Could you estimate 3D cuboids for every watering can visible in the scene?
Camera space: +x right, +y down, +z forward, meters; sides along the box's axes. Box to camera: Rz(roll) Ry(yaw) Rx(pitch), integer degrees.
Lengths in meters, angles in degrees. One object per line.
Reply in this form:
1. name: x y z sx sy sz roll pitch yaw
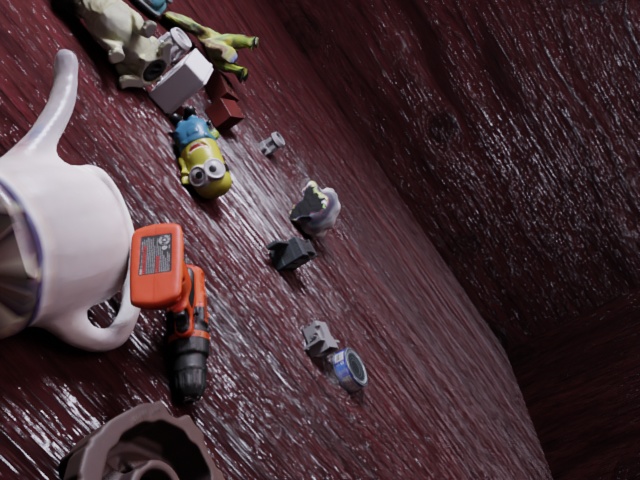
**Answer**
1. watering can: -0.282 -0.042 0.531 0.226 0.103 0.347 -24 98 -74

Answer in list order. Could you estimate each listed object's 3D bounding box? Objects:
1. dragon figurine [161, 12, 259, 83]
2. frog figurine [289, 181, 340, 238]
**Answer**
1. dragon figurine: -0.284 -0.498 1.288 0.242 0.121 0.415 23 16 -5
2. frog figurine: 0.004 -0.068 1.346 0.157 0.123 0.139 43 54 -62
